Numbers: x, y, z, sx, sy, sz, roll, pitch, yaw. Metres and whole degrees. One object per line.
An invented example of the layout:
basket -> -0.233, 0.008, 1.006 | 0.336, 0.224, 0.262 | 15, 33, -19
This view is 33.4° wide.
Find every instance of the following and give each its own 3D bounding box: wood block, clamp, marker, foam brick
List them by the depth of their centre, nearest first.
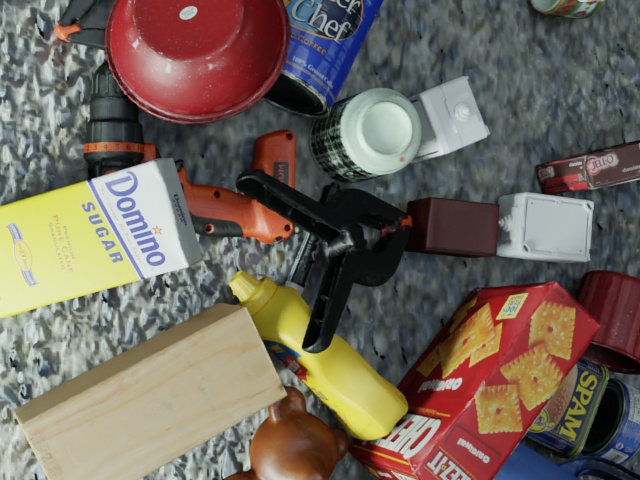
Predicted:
wood block -> -0.147, 0.141, 0.919 | 0.205, 0.091, 0.090 | -27, 97, -19
clamp -> 0.021, 0.013, 0.957 | 0.209, 0.036, 0.164 | -5, 74, -51
clamp -> -0.151, -0.211, 0.962 | 0.171, 0.039, 0.120 | -35, 100, -10
marker -> -0.007, 0.001, 1.013 | 0.020, 0.020, 0.121 | 25, 79, -17
foam brick -> 0.128, -0.011, 1.044 | 0.078, 0.053, 0.051 | 6, 86, -20

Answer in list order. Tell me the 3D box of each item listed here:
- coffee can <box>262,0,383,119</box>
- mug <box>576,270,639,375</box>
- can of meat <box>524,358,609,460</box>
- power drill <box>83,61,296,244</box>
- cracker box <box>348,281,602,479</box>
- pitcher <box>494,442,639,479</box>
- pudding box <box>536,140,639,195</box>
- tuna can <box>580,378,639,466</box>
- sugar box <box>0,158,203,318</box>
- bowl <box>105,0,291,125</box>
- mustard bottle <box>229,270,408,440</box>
coffee can -> -0.008, -0.197, 0.977 | 0.102, 0.103, 0.140 | 28, 79, -16
mug -> 0.302, 0.087, 1.088 | 0.117, 0.093, 0.081 | 37, 68, -46
can of meat -> 0.228, 0.156, 1.069 | 0.084, 0.057, 0.102 | 27, 79, -14
power drill -> -0.117, -0.065, 0.958 | 0.187, 0.057, 0.184 | 0, 91, -17
cracker box -> 0.136, 0.138, 0.980 | 0.072, 0.164, 0.213 | 44, 74, -11
pitcher -> 0.233, 0.276, 0.996 | 0.243, 0.149, 0.145 | 35, 105, 11
pudding box -> 0.292, -0.076, 1.084 | 0.113, 0.090, 0.039 | -12, 93, -20
tuna can -> 0.293, 0.184, 1.075 | 0.033, 0.086, 0.086 | 25, 80, -15
sugar box -> -0.195, -0.002, 0.889 | 0.176, 0.048, 0.093 | -16, 93, 15
bowl -> -0.106, -0.182, 0.896 | 0.162, 0.055, 0.162 | -1, 77, 2
mustard bottle -> -0.009, 0.099, 0.966 | 0.191, 0.096, 0.058 | 46, 76, -12
